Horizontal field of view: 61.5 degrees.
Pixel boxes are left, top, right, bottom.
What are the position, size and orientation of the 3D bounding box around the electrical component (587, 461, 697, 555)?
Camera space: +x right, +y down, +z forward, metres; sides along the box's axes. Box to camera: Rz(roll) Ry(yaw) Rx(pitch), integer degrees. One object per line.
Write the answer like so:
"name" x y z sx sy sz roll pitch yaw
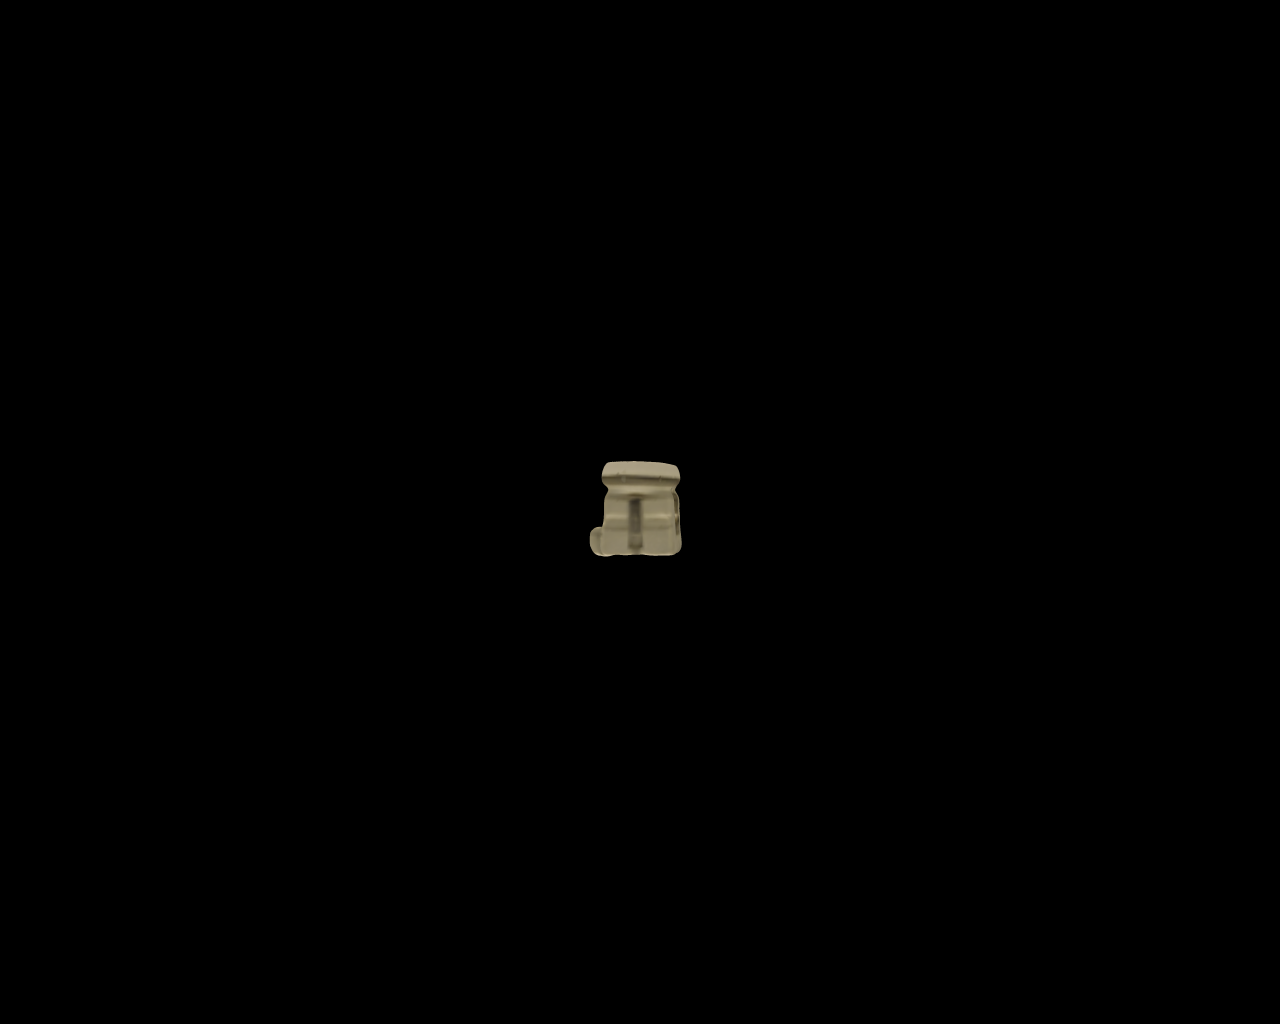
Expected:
"electrical component" 0.001 -0.003 0.650 0.066 0.055 0.048 0 0 9
